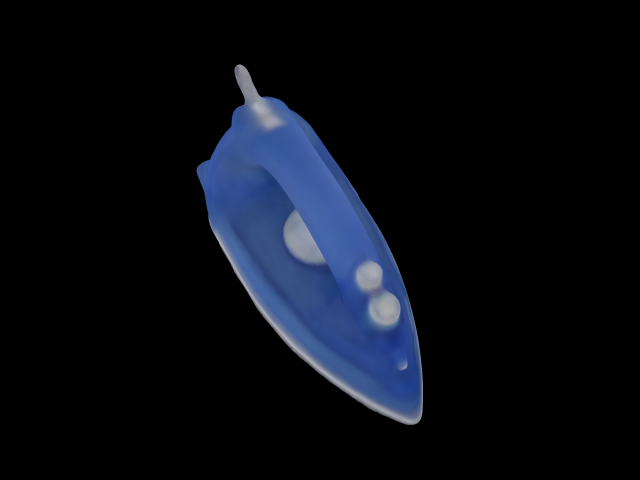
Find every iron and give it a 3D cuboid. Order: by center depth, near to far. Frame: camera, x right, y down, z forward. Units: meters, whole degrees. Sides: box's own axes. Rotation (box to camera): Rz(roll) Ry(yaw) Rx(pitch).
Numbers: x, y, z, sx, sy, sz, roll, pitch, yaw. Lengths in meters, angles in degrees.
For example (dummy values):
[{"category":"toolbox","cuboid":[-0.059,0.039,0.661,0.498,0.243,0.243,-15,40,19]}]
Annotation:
[{"category":"iron","cuboid":[0.004,0.001,0.400,0.119,0.141,0.258,-29,66,-14]}]
